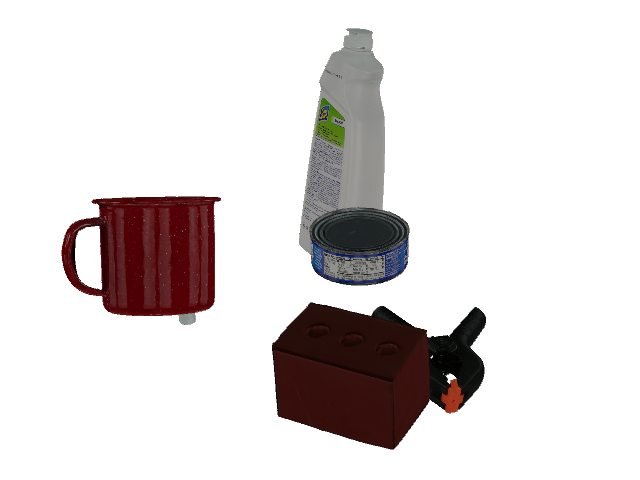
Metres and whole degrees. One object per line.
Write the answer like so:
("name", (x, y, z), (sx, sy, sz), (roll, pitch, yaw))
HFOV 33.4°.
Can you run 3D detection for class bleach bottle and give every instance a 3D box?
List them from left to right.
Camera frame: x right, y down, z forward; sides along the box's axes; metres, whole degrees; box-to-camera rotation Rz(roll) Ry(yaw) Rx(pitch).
("bleach bottle", (0.033, -0.100, 1.157), (0.067, 0.251, 0.103), (-9, 25, -36))

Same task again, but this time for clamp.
("clamp", (0.128, 0.111, 1.069), (0.120, 0.039, 0.171), (-8, 30, -9))

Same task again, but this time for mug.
("mug", (-0.128, 0.011, 0.768), (0.117, 0.081, 0.093), (-3, 5, -32))

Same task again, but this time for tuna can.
("tuna can", (0.033, 0.005, 0.916), (0.086, 0.034, 0.086), (-1, 27, 1))

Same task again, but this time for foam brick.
("foam brick", (0.018, 0.077, 0.617), (0.078, 0.051, 0.052), (12, 31, 24))

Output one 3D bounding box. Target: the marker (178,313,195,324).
("marker", (-0.154, 0.036, 1.183), (0.020, 0.121, 0.020), (-4, 22, 1))
